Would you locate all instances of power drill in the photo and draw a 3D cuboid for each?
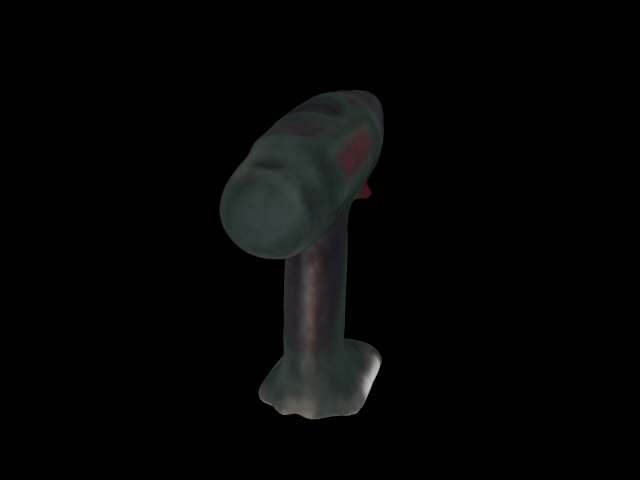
[{"bbox_3d":[0.004,0.001,0.400,0.075,0.208,0.230,4,14,15],"label":"power drill"}]
